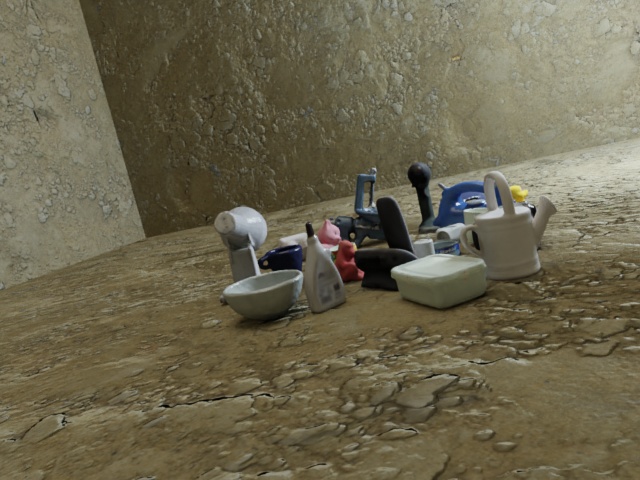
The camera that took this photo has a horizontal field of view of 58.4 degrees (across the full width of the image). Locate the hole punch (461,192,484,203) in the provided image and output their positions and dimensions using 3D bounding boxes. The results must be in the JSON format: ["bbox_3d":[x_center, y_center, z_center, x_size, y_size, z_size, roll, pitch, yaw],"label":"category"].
[{"bbox_3d":[0.446,-0.099,1.674,0.109,0.091,0.101,-15,9,-12],"label":"hole punch"}]

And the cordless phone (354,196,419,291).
[{"bbox_3d":[0.130,0.003,1.170,0.094,0.185,0.147,-21,12,-41],"label":"cordless phone"}]

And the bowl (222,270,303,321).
[{"bbox_3d":[-0.108,0.118,1.156,0.167,0.075,0.167,-13,8,2],"label":"bowl"}]

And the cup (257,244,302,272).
[{"bbox_3d":[-0.089,0.070,1.372,0.118,0.095,0.091,-19,10,-33],"label":"cup"}]

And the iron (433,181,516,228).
[{"bbox_3d":[0.423,-0.096,1.519,0.257,0.141,0.119,-5,12,45],"label":"iron"}]

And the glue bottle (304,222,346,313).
[{"bbox_3d":[-0.002,0.049,1.109,0.078,0.173,0.037,-19,10,-34],"label":"glue bottle"}]

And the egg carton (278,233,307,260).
[{"bbox_3d":[-0.071,0.024,1.732,0.107,0.069,0.150,-15,9,-11],"label":"egg carton"}]

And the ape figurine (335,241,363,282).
[{"bbox_3d":[0.064,0.046,1.302,0.076,0.092,0.078,-9,10,26],"label":"ape figurine"}]

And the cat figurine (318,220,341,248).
[{"bbox_3d":[0.014,0.006,1.559,0.067,0.118,0.128,-6,11,40],"label":"cat figurine"}]

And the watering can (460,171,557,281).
[{"bbox_3d":[0.344,-0.034,1.054,0.173,0.194,0.100,-17,9,-22],"label":"watering can"}]

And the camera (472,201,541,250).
[{"bbox_3d":[0.405,-0.030,1.251,0.136,0.101,0.143,-9,9,23],"label":"camera"}]

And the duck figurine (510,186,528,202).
[{"bbox_3d":[0.543,-0.108,1.602,0.105,0.086,0.077,-16,9,-17],"label":"duck figurine"}]

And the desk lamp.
[{"bbox_3d":[-0.196,0.026,1.421,0.118,0.213,0.203,-12,9,8],"label":"desk lamp"}]

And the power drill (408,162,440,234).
[{"bbox_3d":[0.308,-0.130,1.693,0.075,0.208,0.230,-12,9,10],"label":"power drill"}]

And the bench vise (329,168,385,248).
[{"bbox_3d":[0.122,-0.091,1.676,0.207,0.220,0.121,-15,9,-11],"label":"bench vise"}]
